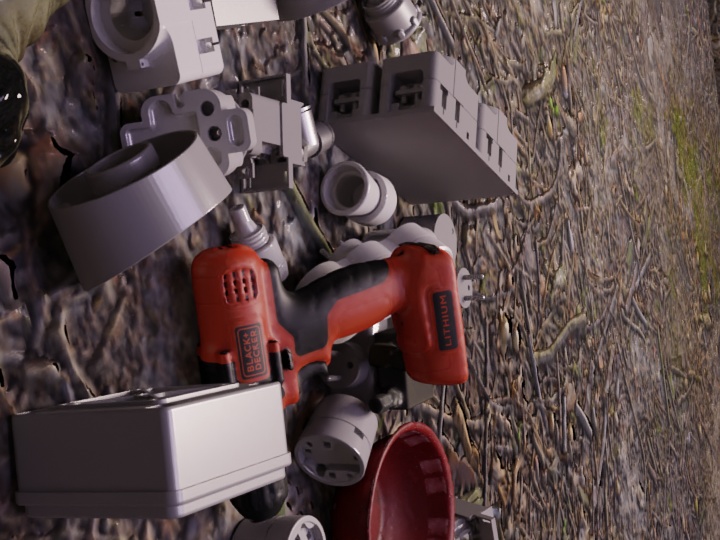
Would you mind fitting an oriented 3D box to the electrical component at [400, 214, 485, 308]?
[{"bbox_3d":[0.079,0.017,0.985,0.052,0.074,0.138,0,87,-62],"label":"electrical component"}]

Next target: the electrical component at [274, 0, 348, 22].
[{"bbox_3d":[-0.031,-0.234,0.777,0.060,0.108,0.108,62,36,-29],"label":"electrical component"}]

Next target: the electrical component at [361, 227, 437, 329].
[{"bbox_3d":[0.039,0.012,0.930,0.059,0.054,0.095,-8,94,-62],"label":"electrical component"}]

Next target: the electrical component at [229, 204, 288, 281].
[{"bbox_3d":[-0.074,-0.016,0.743,0.035,0.035,0.061,-54,131,-50],"label":"electrical component"}]

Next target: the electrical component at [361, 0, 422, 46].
[{"bbox_3d":[0.021,-0.231,0.938,0.062,0.048,0.048,50,45,-39],"label":"electrical component"}]

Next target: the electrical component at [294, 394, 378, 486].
[{"bbox_3d":[-0.016,0.128,0.815,0.047,0.055,0.055,-65,141,-48],"label":"electrical component"}]

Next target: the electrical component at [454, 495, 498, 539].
[{"bbox_3d":[0.086,0.241,0.979,0.064,0.081,0.042,-19,104,-38],"label":"electrical component"}]

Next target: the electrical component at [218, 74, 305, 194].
[{"bbox_3d":[-0.073,-0.096,0.746,0.064,0.042,0.081,5,82,-61],"label":"electrical component"}]

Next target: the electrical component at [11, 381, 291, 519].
[{"bbox_3d":[-0.111,0.095,0.582,0.109,0.109,0.056,-4,88,-62],"label":"electrical component"}]

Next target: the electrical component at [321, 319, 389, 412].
[{"bbox_3d":[-0.007,0.074,0.848,0.079,0.043,0.077,6,82,-62],"label":"electrical component"}]

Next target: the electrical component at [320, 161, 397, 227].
[{"bbox_3d":[0.000,-0.061,0.876,0.055,0.045,0.045,18,71,-61],"label":"electrical component"}]

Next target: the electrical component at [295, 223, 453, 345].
[{"bbox_3d":[0.000,0.000,0.844,0.138,0.074,0.052,-26,141,-35],"label":"electrical component"}]

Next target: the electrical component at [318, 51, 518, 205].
[{"bbox_3d":[0.055,-0.119,0.920,0.186,0.105,0.060,32,59,-57],"label":"electrical component"}]

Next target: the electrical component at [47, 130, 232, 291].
[{"bbox_3d":[-0.120,-0.034,0.595,0.099,0.099,0.064,-54,126,-50],"label":"electrical component"}]

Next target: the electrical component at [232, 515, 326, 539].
[{"bbox_3d":[-0.057,0.195,0.737,0.055,0.047,0.055,11,77,-61],"label":"electrical component"}]

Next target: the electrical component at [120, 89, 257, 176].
[{"bbox_3d":[-0.101,-0.083,0.664,0.057,0.078,0.058,-56,138,-79],"label":"electrical component"}]

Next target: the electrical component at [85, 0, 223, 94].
[{"bbox_3d":[-0.125,-0.155,0.644,0.056,0.050,0.089,-34,117,-58],"label":"electrical component"}]
